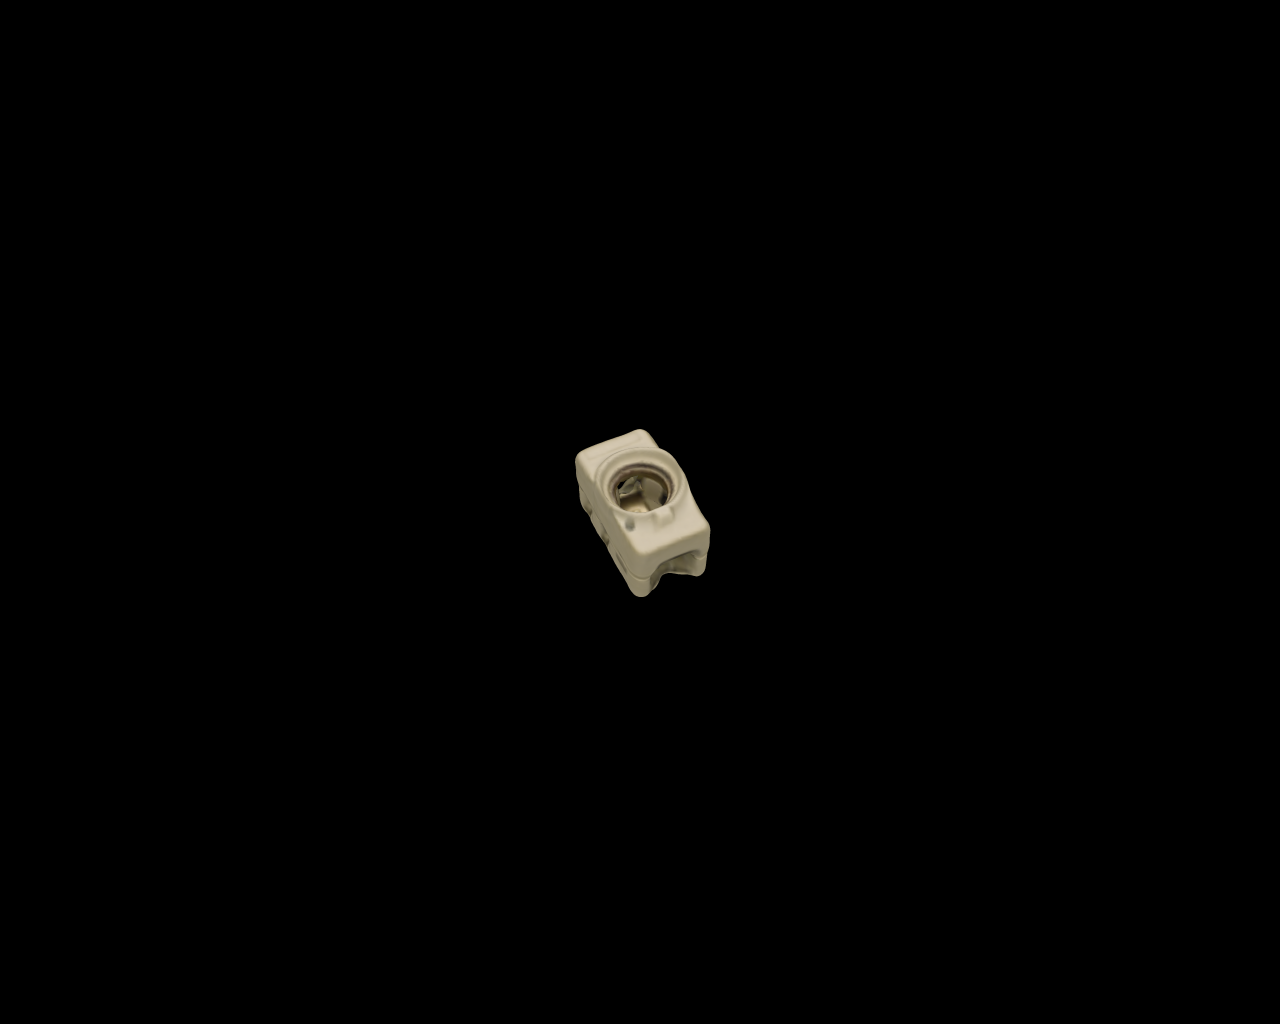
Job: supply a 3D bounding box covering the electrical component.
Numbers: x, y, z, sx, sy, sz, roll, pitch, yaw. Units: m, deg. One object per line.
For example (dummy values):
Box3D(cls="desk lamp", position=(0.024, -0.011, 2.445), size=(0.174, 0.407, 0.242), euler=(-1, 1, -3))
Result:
Box3D(cls="electrical component", position=(0.001, -0.003, 0.650), size=(0.050, 0.089, 0.055), euler=(-21, -36, -16))
